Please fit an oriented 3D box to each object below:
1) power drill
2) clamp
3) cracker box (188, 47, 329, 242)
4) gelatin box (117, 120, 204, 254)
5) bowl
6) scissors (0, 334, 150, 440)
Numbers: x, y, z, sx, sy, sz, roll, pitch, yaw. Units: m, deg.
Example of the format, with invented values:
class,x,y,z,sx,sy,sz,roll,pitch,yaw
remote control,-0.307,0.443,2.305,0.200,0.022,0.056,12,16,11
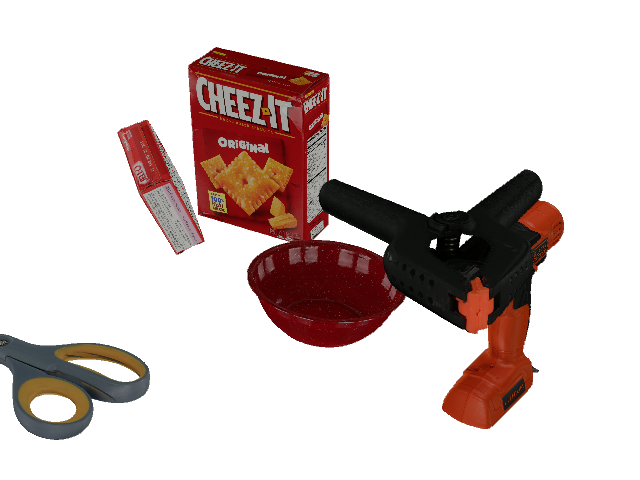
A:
class,x,y,z,sx,sy,sz,roll,pitch,yaw
power drill,0.154,0.072,0.953,0.057,0.188,0.184,23,34,30
clamp,0.076,-0.001,0.713,0.164,0.036,0.210,-1,24,5
cracker box,-0.075,-0.113,1.315,0.164,0.214,0.072,17,38,24
gelatin box,-0.130,-0.043,0.870,0.030,0.073,0.089,-25,-37,-1
bowl,0.005,0.061,1.082,0.162,0.055,0.162,4,28,-2
scissors,-0.213,0.084,0.704,0.202,0.016,0.096,9,31,13
